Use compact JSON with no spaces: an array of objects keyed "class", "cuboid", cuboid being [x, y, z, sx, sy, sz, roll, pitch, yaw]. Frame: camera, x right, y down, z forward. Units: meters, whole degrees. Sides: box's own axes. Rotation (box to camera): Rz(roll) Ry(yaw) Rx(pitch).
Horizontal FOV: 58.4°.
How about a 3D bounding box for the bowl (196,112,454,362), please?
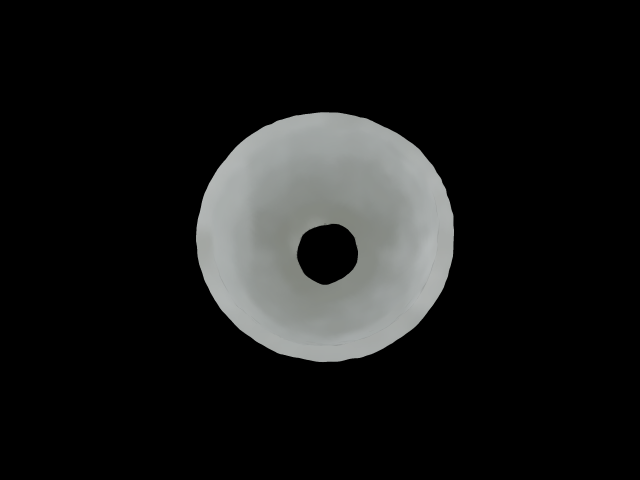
[{"class":"bowl","cuboid":[0.004,0.001,0.400,0.167,0.075,0.167,0,77,0]}]
